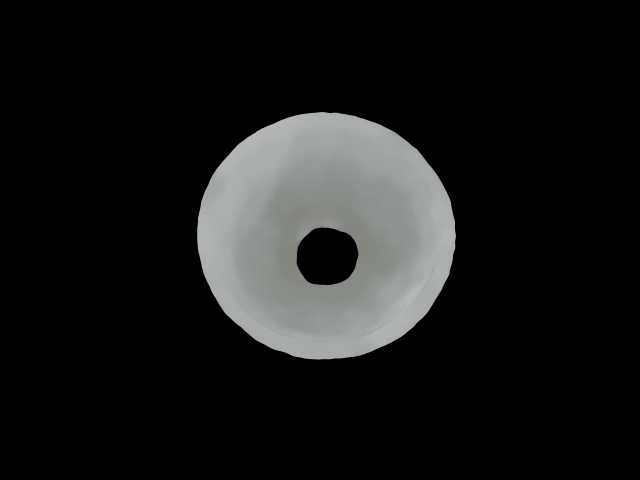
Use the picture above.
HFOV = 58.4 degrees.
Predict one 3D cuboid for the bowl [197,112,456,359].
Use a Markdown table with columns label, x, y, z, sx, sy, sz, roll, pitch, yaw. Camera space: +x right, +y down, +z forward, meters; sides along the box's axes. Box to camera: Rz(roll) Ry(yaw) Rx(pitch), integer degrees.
| label | x | y | z | sx | sy | sz | roll | pitch | yaw |
| --- | --- | --- | --- | --- | --- | --- | --- | --- | --- |
| bowl | 0.004 | 0.001 | 0.400 | 0.167 | 0.075 | 0.167 | 0 | 75 | 0 |
